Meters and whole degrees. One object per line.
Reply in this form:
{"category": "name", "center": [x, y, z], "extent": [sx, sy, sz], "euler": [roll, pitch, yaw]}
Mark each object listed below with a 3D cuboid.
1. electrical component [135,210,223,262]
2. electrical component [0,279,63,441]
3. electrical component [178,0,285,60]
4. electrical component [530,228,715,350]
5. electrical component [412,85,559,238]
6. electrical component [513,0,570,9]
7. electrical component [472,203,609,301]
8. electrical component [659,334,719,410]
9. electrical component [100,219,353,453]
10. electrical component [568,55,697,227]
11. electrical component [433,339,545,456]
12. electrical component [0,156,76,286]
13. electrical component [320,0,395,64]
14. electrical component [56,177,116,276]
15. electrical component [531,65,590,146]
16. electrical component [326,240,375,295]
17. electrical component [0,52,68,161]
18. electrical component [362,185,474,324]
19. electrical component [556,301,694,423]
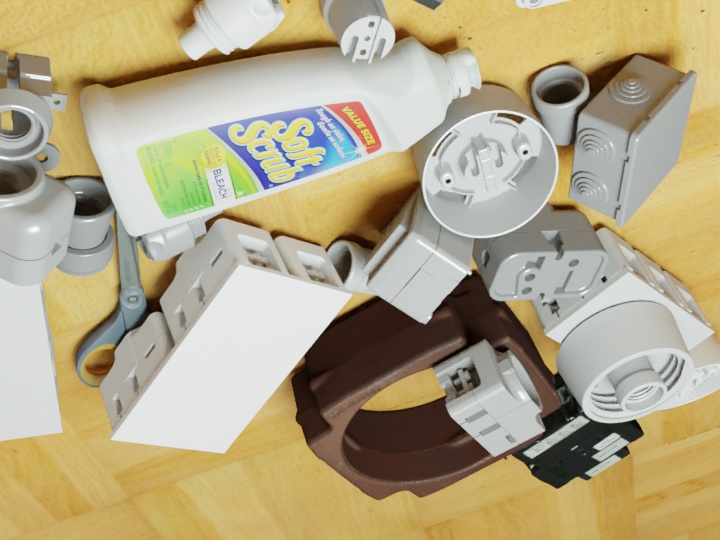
{"category": "electrical component", "center": [-0.127, -0.035, 0.754], "extent": [0.062, 0.043, 0.043], "euler": [-28, 142, -19]}
{"category": "electrical component", "center": [-0.278, 0.045, 0.769], "extent": [0.105, 0.060, 0.186], "euler": [-6, 137, -14]}
{"category": "electrical component", "center": [-0.080, -0.150, 0.645], "extent": [0.062, 0.043, 0.043], "euler": [-32, 137, 16]}
{"category": "electrical component", "center": [0.227, 0.033, 0.944], "extent": [0.089, 0.061, 0.150], "euler": [-41, 134, 23]}
{"category": "electrical component", "center": [0.087, -0.079, 0.768], "extent": [0.099, 0.064, 0.099], "euler": [-11, 138, -10]}
{"category": "electrical component", "center": [0.137, -0.223, 0.638], "extent": [0.109, 0.056, 0.108], "euler": [-15, 139, -5]}
{"category": "electrical component", "center": [0.141, -0.016, 0.861], "extent": [0.095, 0.059, 0.053], "euler": [-2, 136, -19]}
{"category": "electrical component", "center": [0.311, 0.099, 1.045], "extent": [0.099, 0.064, 0.099], "euler": [-11, 138, -10]}
{"category": "electrical component", "center": [-0.108, 0.053, 0.825], "extent": [0.105, 0.060, 0.186], "euler": [16, 123, -41]}
{"category": "electrical component", "center": [0.194, -0.095, 0.776], "extent": [0.100, 0.048, 0.099], "euler": [-44, 149, -30]}
{"category": "electrical component", "center": [0.107, 0.100, 0.852], "extent": [0.056, 0.050, 0.089], "euler": [-30, 138, 14]}
{"category": "electrical component", "center": [-0.231, -0.041, 0.674], "extent": [0.095, 0.053, 0.059], "euler": [26, 130, 3]}
{"category": "electrical component", "center": [-0.001, -0.155, 0.667], "extent": [0.040, 0.046, 0.040], "euler": [-11, 138, -10]}
{"category": "electrical component", "center": [-0.190, -0.029, 0.734], "extent": [0.045, 0.045, 0.055], "euler": [-2, 136, -19]}
{"category": "electrical component", "center": [0.145, -0.117, 0.769], "extent": [0.040, 0.040, 0.046], "euler": [-21, 144, 3]}
{"category": "electrical component", "center": [0.000, 0.000, 0.842], "extent": [0.046, 0.040, 0.040], "euler": [12, 130, -39]}
{"category": "electrical component", "center": [-0.209, -0.099, 0.643], "extent": [0.066, 0.055, 0.048], "euler": [4, 134, -24]}
{"category": "electrical component", "center": [0.045, -0.019, 0.808], "extent": [0.061, 0.096, 0.061], "euler": [33, 123, -11]}
{"category": "electrical component", "center": [0.227, 0.085, 0.905], "extent": [0.108, 0.060, 0.108], "euler": [-11, 138, -10]}
